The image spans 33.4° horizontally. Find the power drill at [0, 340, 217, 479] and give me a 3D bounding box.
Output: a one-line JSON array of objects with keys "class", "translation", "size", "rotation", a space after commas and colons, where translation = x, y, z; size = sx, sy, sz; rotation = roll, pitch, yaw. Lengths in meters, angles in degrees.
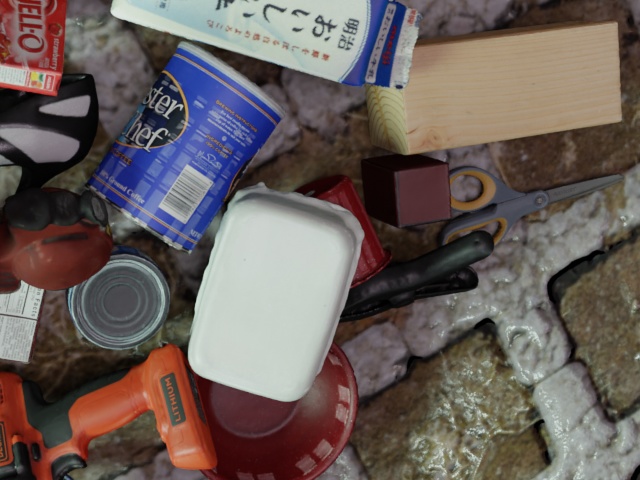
[{"class": "power drill", "translation": [-0.181, 0.171, 0.846], "size": [0.187, 0.057, 0.184], "rotation": [-17, 64, -2]}]

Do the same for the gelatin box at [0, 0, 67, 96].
[{"class": "gelatin box", "translation": [-0.232, -0.156, 0.814], "size": [0.073, 0.089, 0.030], "rotation": [8, 143, -18]}]

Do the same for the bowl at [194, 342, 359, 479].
[{"class": "bowl", "translation": [-0.050, 0.143, 0.950], "size": [0.162, 0.055, 0.162], "rotation": [-4, 102, -18]}]

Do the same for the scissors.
[{"class": "scissors", "translation": [0.193, -0.052, 1.013], "size": [0.201, 0.016, 0.096], "rotation": [-30, 109, -11]}]

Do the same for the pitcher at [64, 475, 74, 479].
[{"class": "pitcher", "translation": [-0.277, 0.308, 0.878], "size": [0.242, 0.149, 0.145], "rotation": [-21, 124, -10]}]

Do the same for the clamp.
[{"class": "clamp", "translation": [0.076, 0.042, 0.965], "size": [0.171, 0.120, 0.039], "rotation": [-18, 66, 4]}]

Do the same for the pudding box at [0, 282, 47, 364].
[{"class": "pudding box", "translation": [-0.281, 0.046, 0.862], "size": [0.113, 0.039, 0.090], "rotation": [12, 94, -23]}]

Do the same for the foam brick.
[{"class": "foam brick", "translation": [0.076, -0.045, 0.942], "size": [0.051, 0.078, 0.053], "rotation": [-10, 105, -18]}]

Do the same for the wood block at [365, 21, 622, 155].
[{"class": "wood block", "translation": [0.152, -0.137, 0.942], "size": [0.205, 0.090, 0.091], "rotation": [-10, 104, -16]}]

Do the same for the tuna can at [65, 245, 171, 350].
[{"class": "tuna can", "translation": [-0.170, 0.049, 0.902], "size": [0.086, 0.034, 0.086], "rotation": [-4, 102, -17]}]

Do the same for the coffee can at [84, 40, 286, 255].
[{"class": "coffee can", "translation": [-0.108, -0.074, 0.861], "size": [0.102, 0.103, 0.140], "rotation": [34, 89, -22]}]

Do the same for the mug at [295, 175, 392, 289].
[{"class": "mug", "translation": [-0.006, 0.001, 0.918], "size": [0.117, 0.093, 0.081], "rotation": [-28, 103, -12]}]
